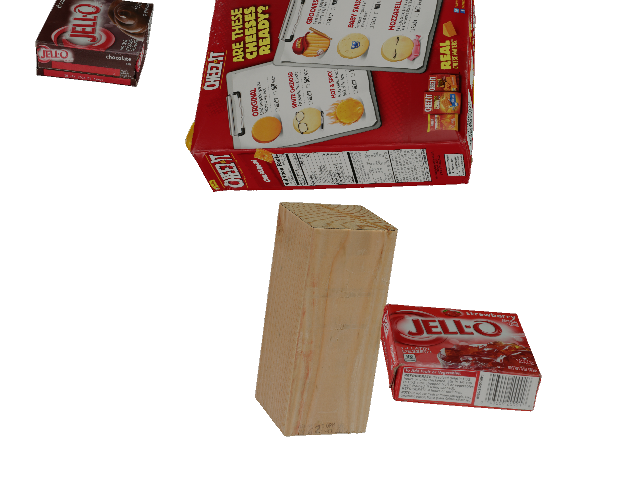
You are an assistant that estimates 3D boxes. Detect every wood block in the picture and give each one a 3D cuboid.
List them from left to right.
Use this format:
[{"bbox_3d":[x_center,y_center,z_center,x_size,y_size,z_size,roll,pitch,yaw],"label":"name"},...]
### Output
[{"bbox_3d":[0.003,0.075,1.031,0.090,0.206,0.091,1,16,-23],"label":"wood block"}]

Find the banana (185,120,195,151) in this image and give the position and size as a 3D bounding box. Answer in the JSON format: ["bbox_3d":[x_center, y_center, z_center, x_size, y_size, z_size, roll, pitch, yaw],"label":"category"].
[{"bbox_3d":[-0.058,-0.128,1.098,0.197,0.037,0.070,-9,48,-31],"label":"banana"}]

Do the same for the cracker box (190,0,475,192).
[{"bbox_3d":[0.016,-0.124,0.861,0.214,0.164,0.072,-1,-30,12],"label":"cracker box"}]

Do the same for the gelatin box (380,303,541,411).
[{"bbox_3d":[0.084,0.071,0.661,0.089,0.030,0.073,5,26,-5],"label":"gelatin box"}]

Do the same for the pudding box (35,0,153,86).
[{"bbox_3d":[-0.203,-0.184,0.970,0.090,0.039,0.113,7,33,-5],"label":"pudding box"}]
